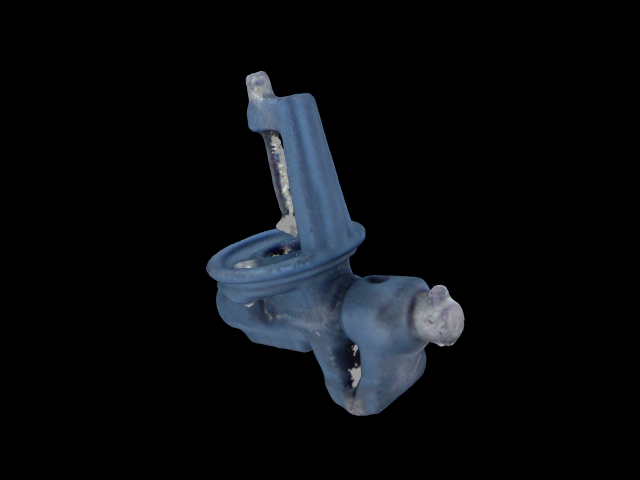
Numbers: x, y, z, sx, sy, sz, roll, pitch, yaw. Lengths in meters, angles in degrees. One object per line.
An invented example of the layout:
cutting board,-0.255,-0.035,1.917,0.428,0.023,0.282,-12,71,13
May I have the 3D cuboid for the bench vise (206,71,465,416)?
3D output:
bench vise,0.009,-0.003,0.410,0.206,0.220,0.122,10,27,20
